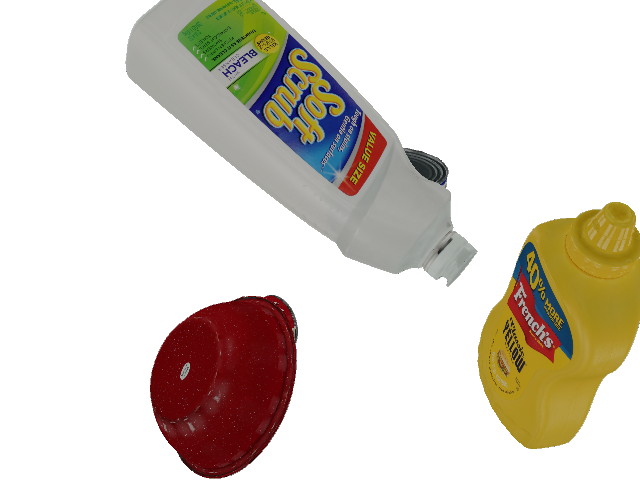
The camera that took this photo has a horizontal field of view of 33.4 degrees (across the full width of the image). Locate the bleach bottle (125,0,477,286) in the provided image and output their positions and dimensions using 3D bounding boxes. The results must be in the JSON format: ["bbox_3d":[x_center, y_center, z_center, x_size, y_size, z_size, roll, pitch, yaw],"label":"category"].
[{"bbox_3d":[-0.002,-0.067,0.677,0.102,0.251,0.068,-43,-14,-32],"label":"bleach bottle"}]

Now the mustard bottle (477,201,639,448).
[{"bbox_3d":[0.149,0.043,0.646,0.058,0.096,0.192,-5,-36,-13],"label":"mustard bottle"}]

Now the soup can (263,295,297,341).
[{"bbox_3d":[-0.084,0.102,1.153,0.069,0.068,0.102,0,10,45],"label":"soup can"}]

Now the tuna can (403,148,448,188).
[{"bbox_3d":[0.063,-0.046,0.891,0.086,0.034,0.086,2,28,-1],"label":"tuna can"}]

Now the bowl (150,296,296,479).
[{"bbox_3d":[-0.095,0.116,0.901,0.055,0.162,0.162,26,-17,-39],"label":"bowl"}]
